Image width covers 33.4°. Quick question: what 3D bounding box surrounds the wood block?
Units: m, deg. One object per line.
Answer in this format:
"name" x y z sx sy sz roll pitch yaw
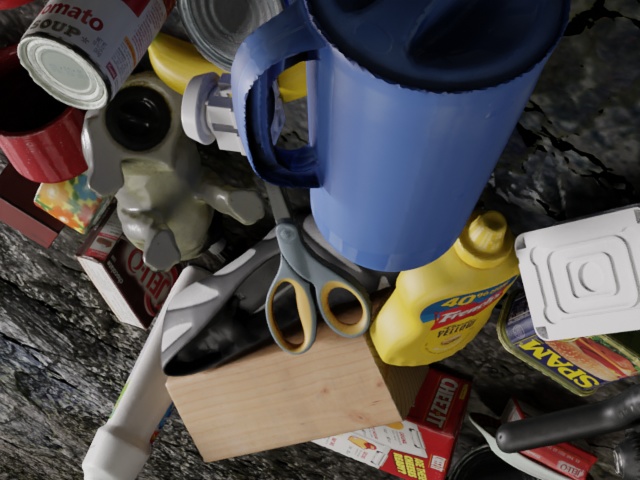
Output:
"wood block" -0.021 0.122 0.957 0.206 0.090 0.090 -17 106 27

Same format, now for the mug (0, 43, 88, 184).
"mug" -0.228 -0.106 0.856 0.117 0.093 0.081 49 167 26

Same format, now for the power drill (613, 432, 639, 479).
"power drill" 0.321 0.192 0.856 0.184 0.057 0.187 -6 150 5

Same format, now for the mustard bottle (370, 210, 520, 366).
"mustard bottle" 0.101 0.032 0.799 0.096 0.058 0.192 -15 156 -18

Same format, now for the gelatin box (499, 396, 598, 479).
"gelatin box" 0.207 0.182 0.976 0.073 0.030 0.089 27 -172 -1

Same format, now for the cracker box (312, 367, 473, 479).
"cracker box" 0.039 0.164 1.089 0.214 0.072 0.164 19 151 12

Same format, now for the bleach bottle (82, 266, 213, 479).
"bleach bottle" -0.165 0.150 1.044 0.068 0.250 0.103 28 152 -2

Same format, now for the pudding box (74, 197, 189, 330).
"pudding box" -0.172 0.016 0.998 0.039 0.090 0.113 12 148 27

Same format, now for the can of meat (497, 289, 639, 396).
"can of meat" 0.201 0.067 0.808 0.102 0.057 0.084 33 148 -13

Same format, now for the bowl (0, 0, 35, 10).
"bowl" -0.245 -0.209 0.721 0.162 0.055 0.162 21 151 12

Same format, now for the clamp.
"clamp" 0.268 0.137 0.858 0.164 0.036 0.210 8 153 -37

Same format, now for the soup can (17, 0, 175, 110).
"soup can" -0.141 -0.143 0.693 0.068 0.102 0.068 21 151 12

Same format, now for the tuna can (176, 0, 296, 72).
"tuna can" -0.046 -0.145 0.654 0.086 0.033 0.086 21 132 24

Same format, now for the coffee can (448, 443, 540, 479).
"coffee can" 0.201 0.293 1.134 0.103 0.102 0.140 8 147 30

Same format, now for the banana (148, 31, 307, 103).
"banana" -0.048 -0.120 0.723 0.198 0.037 0.069 7 146 32

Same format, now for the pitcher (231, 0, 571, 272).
"pitcher" 0.042 -0.074 0.622 0.149 0.145 0.243 21 154 8

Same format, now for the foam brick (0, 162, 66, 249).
"foam brick" -0.279 -0.038 1.038 0.078 0.051 0.053 33 152 -13

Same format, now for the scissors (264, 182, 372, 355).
"scissors" -0.005 0.001 0.832 0.096 0.016 0.202 5 114 10

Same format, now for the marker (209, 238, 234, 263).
"marker" -0.082 0.018 1.000 0.020 0.020 0.121 -8 137 47
